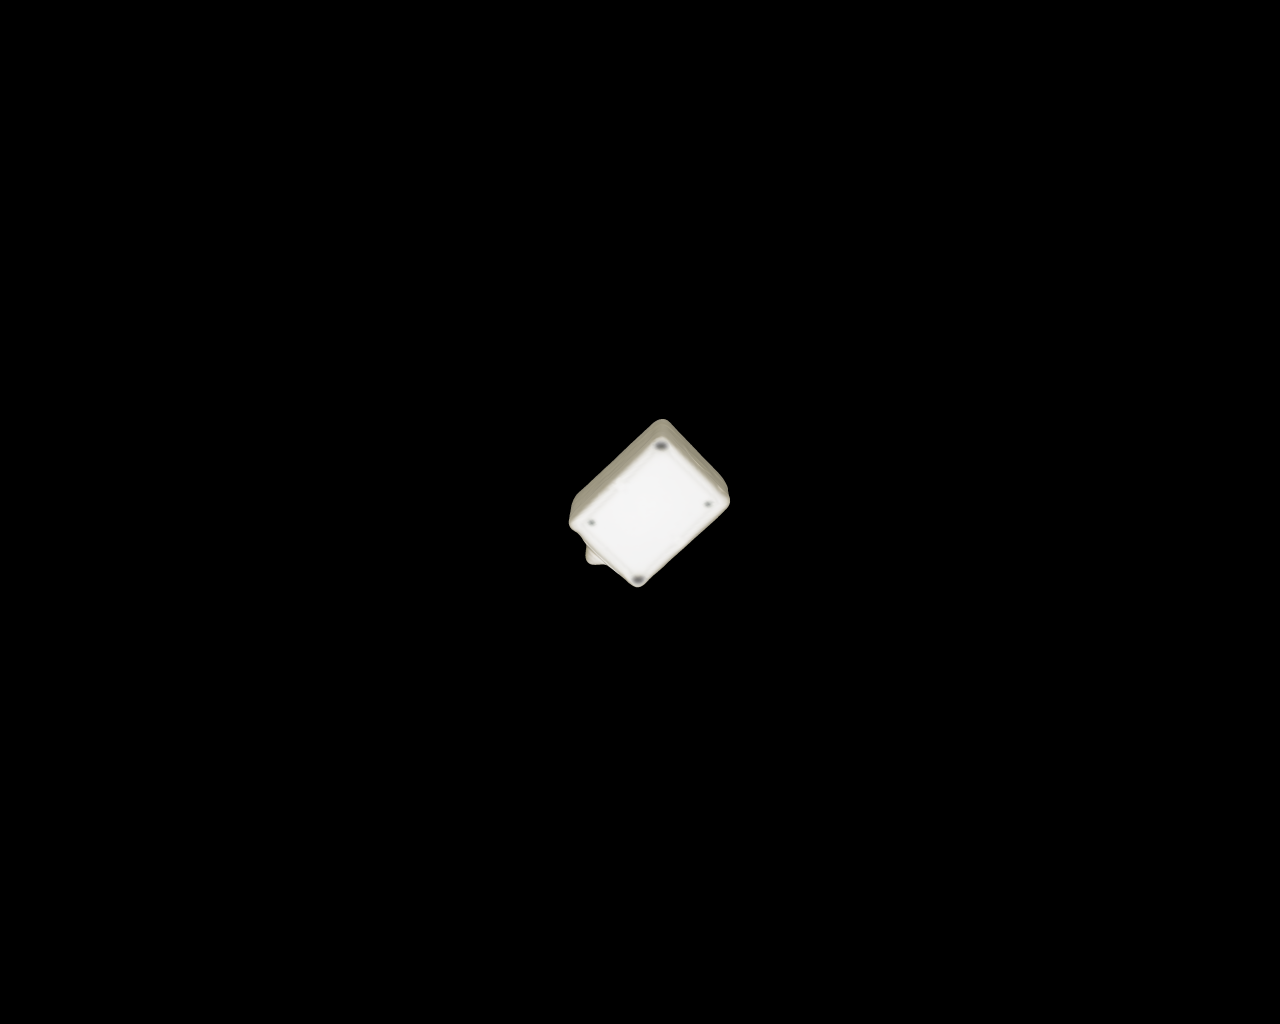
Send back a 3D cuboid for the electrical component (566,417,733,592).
[{"bbox_3d":[0.001,-0.003,0.650,0.096,0.061,0.061,-43,12,11],"label":"electrical component"}]
